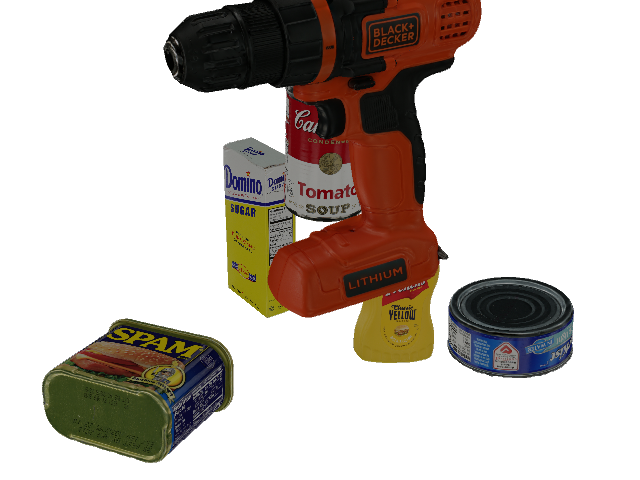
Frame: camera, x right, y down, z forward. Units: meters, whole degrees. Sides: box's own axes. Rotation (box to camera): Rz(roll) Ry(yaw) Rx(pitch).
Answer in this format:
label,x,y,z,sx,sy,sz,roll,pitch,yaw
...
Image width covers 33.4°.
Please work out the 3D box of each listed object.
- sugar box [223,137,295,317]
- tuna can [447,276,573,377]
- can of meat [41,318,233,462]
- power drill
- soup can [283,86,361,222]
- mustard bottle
label,x,y,z,sx,sy,sz,roll,pitch,yaw
sugar box,-0.067,-0.014,1.164,0.048,0.176,0.093,-18,29,-29
tuna can,0.130,0.058,0.732,0.086,0.034,0.086,-3,25,1
can of meat,-0.123,0.100,0.717,0.102,0.057,0.083,11,22,22
power drill,0.006,-0.053,0.599,0.184,0.188,0.057,-15,33,-24
soup can,0.004,-0.074,0.855,0.068,0.102,0.068,2,27,-1
mustard bottle,0.094,0.049,1.280,0.096,0.192,0.058,0,14,-13
